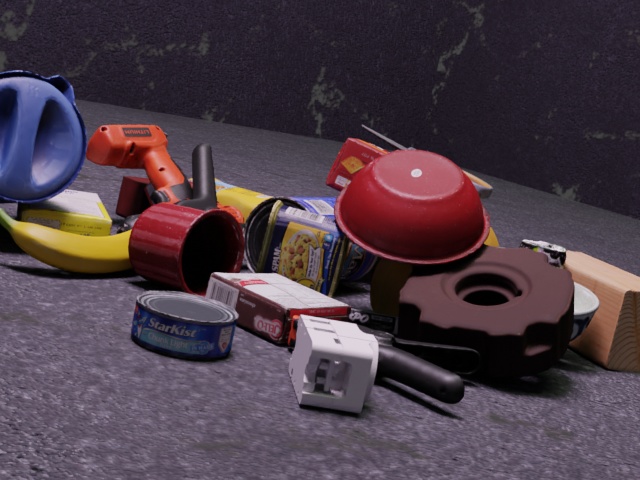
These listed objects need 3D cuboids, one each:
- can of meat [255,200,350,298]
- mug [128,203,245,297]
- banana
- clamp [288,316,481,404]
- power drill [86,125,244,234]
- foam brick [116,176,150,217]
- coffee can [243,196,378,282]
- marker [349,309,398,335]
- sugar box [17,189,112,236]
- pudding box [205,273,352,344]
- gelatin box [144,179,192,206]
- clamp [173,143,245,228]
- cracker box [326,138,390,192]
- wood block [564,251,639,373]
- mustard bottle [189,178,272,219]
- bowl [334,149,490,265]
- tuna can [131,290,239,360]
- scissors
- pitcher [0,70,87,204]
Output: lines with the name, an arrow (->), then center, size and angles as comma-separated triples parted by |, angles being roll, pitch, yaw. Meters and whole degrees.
can of meat -> -0.018, 0.020, 1.104 | 0.084, 0.102, 0.057 | 16, 13, 4
mug -> -0.130, 0.015, 1.067 | 0.082, 0.093, 0.117 | 13, -23, 37
banana -> -0.226, 0.003, 1.064 | 0.197, 0.037, 0.070 | 9, 52, -49
clamp -> 0.054, 0.100, 0.909 | 0.171, 0.039, 0.120 | 10, 3, 6
power drill -> -0.201, -0.059, 1.274 | 0.184, 0.057, 0.188 | -5, 48, -51
foam brick -> -0.222, -0.053, 1.420 | 0.078, 0.053, 0.051 | 2, 14, -46
coffee can -> -0.008, 0.001, 1.217 | 0.103, 0.103, 0.140 | 18, 11, 30
marker -> 0.030, 0.077, 1.073 | 0.121, 0.020, 0.020 | 11, 9, -6
sugar box -> -0.288, -0.024, 1.189 | 0.093, 0.048, 0.176 | 8, 7, -17
pudding box -> -0.041, 0.063, 1.009 | 0.089, 0.039, 0.114 | 3, 15, -47
gelatin box -> -0.174, -0.043, 1.378 | 0.089, 0.030, 0.073 | 2, 54, -45
clamp -> -0.113, -0.011, 1.211 | 0.164, 0.036, 0.209 | 42, 32, -9
cracker box -> 0.099, -0.067, 1.362 | 0.164, 0.072, 0.213 | 24, 4, 2
wood block -> 0.314, 0.077, 1.229 | 0.090, 0.091, 0.206 | 8, 11, -22
mustard bottle -> -0.128, -0.051, 1.517 | 0.192, 0.058, 0.096 | 18, 14, 31
bowl -> 0.096, -0.045, 1.079 | 0.162, 0.055, 0.162 | 3, 37, -3
tuna can -> -0.112, 0.070, 0.884 | 0.086, 0.034, 0.086 | 12, 9, -2
scissors -> 0.105, -0.094, 1.235 | 0.202, 0.016, 0.096 | 29, 20, 27
pitcher -> -0.364, -0.090, 1.148 | 0.148, 0.145, 0.243 | -9, 3, -35
